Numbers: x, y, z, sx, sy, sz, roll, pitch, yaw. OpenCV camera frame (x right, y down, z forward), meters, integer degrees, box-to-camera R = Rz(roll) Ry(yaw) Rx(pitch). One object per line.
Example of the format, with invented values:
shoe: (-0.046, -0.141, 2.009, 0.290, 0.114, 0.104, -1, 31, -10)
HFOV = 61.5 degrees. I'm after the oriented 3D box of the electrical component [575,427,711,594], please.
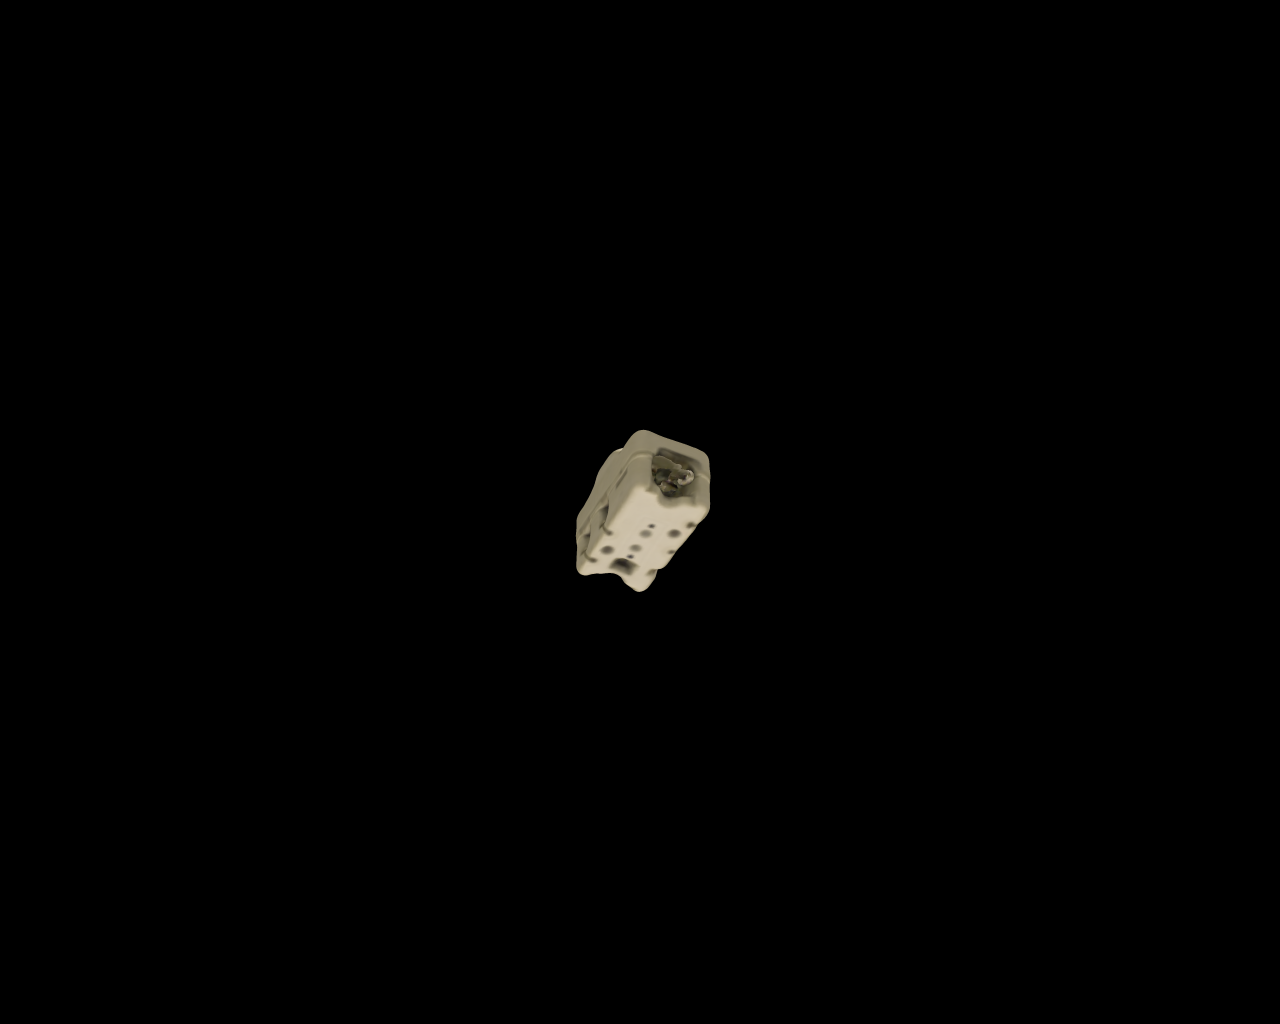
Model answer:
electrical component: (0.001, -0.003, 0.650, 0.050, 0.056, 0.089, 19, -46, -19)
